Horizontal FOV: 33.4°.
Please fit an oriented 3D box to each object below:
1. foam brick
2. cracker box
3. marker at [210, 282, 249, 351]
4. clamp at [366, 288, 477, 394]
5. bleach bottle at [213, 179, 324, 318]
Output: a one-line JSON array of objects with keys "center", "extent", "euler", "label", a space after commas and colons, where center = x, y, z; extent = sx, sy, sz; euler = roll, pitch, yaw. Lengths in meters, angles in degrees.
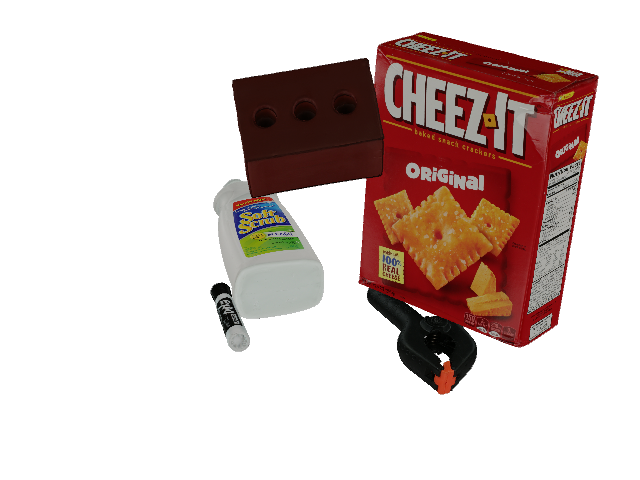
[{"center": [-0.007, -0.062, 0.596], "extent": [0.078, 0.053, 0.051], "euler": [-10, -20, 0], "label": "foam brick"}, {"center": [0.117, -0.041, 0.850], "extent": [0.164, 0.214, 0.071], "euler": [22, 32, 35], "label": "cracker box"}, {"center": [-0.081, 0.066, 0.948], "extent": [0.020, 0.020, 0.121], "euler": [0, 19, -13], "label": "marker"}, {"center": [0.124, 0.092, 1.086], "extent": [0.120, 0.039, 0.171], "euler": [-8, 34, -9], "label": "clamp"}, {"center": [-0.077, -0.005, 1.212], "extent": [0.102, 0.068, 0.251], "euler": [-7, 29, -16], "label": "bleach bottle"}]
